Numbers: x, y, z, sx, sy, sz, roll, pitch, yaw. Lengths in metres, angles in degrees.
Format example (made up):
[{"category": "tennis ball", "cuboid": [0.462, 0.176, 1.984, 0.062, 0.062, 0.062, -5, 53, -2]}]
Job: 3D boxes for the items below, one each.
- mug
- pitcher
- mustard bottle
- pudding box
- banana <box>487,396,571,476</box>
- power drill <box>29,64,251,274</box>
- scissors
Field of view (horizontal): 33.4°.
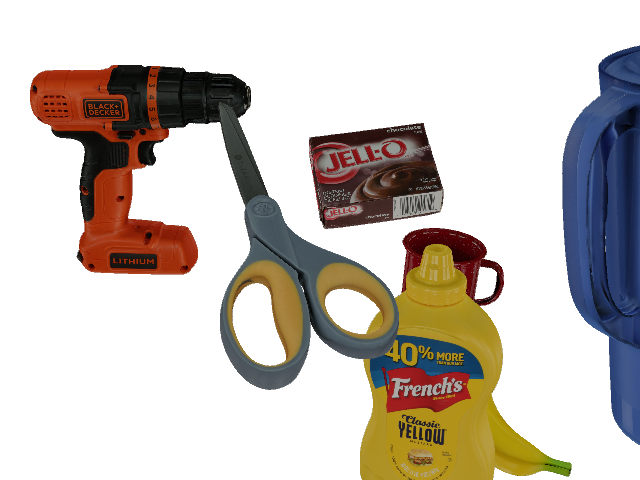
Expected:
[{"category": "mug", "cuboid": [0.146, 0.043, 1.192, 0.117, 0.081, 0.093, 7, 25, 4]}, {"category": "pitcher", "cuboid": [0.223, 0.009, 0.633, 0.149, 0.243, 0.144, 2, 22, 16]}, {"category": "mustard bottle", "cuboid": [0.078, 0.093, 0.748, 0.096, 0.192, 0.058, 8, 24, 18]}, {"category": "pudding box", "cuboid": [0.050, -0.061, 0.988, 0.113, 0.090, 0.039, -7, -39, -5]}, {"category": "banana", "cuboid": [0.159, 0.162, 0.997, 0.069, 0.037, 0.198, 7, 25, -20]}, {"category": "power drill", "cuboid": [-0.149, -0.062, 0.927, 0.184, 0.188, 0.057, 2, 29, 4]}, {"category": "scissors", "cuboid": [-0.011, -0.006, 0.559, 0.096, 0.201, 0.016, 4, -45, -5]}]
